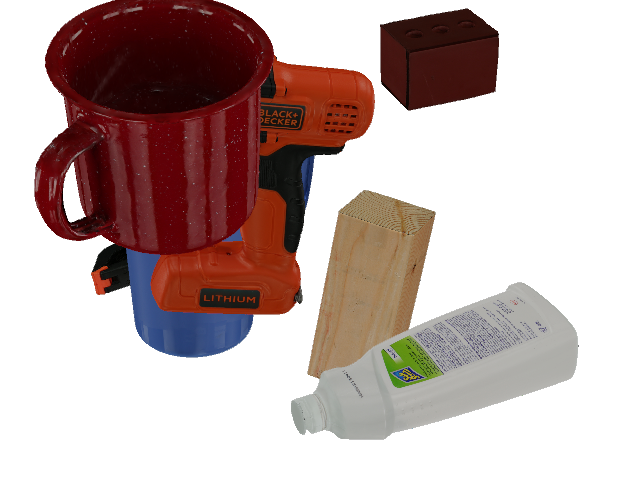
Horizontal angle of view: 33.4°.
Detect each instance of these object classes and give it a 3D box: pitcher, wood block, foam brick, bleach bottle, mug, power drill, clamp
[{"bbox_3d":[-0.100,-0.025,0.922,0.149,0.243,0.144,17,33,23],"label":"pitcher"},{"bbox_3d":[0.057,0.061,1.213,0.090,0.206,0.090,18,24,17],"label":"wood block"},{"bbox_3d":[0.091,-0.140,0.820,0.078,0.051,0.053,-14,36,-16],"label":"foam brick"},{"bbox_3d":[0.091,0.110,0.915,0.250,0.068,0.103,-15,32,-20],"label":"bleach bottle"},{"bbox_3d":[-0.074,-0.041,0.457,0.093,0.081,0.117,27,48,23],"label":"mug"},{"bbox_3d":[-0.068,-0.037,0.712,0.184,0.188,0.057,4,37,-13],"label":"power drill"},{"bbox_3d":[-0.183,0.008,1.194,0.120,0.039,0.171,-3,29,30],"label":"clamp"}]
